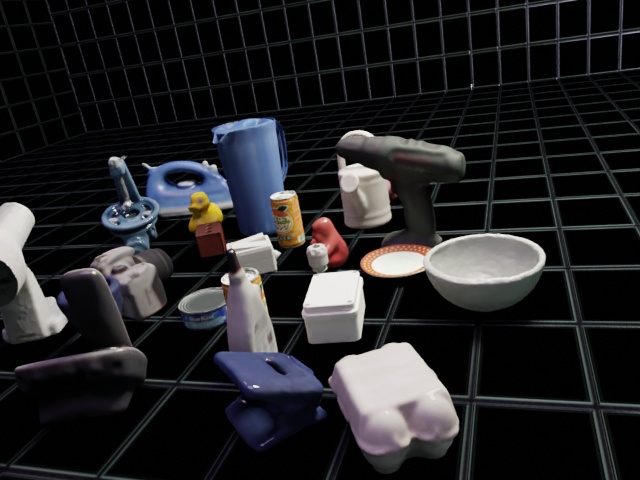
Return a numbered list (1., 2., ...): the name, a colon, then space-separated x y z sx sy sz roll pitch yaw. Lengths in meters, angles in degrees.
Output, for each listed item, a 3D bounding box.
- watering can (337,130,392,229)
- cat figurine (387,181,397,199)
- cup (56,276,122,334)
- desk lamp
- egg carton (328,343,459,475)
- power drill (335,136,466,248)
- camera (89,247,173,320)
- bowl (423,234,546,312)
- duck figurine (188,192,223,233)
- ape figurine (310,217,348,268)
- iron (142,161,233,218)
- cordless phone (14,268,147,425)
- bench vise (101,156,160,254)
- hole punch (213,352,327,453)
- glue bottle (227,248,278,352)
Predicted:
1. watering can: 0.088 -0.127 1.177 0.101 0.194 0.172 -9 21 1
2. cat figurine: 0.189 -0.142 1.282 0.127 0.118 0.067 2 24 28
3. cup: -0.350 0.113 0.883 0.092 0.095 0.117 -27 27 -38
4. desk lamp: -0.493 0.059 0.918 0.118 0.214 0.203 -8 21 3
5. egg carton: 0.074 0.168 0.593 0.107 0.069 0.150 -14 21 -11
6. power drill: 0.146 -0.086 1.027 0.229 0.209 0.076 0 23 23
7. camera: -0.319 0.059 1.001 0.142 0.101 0.137 7 26 37
8. bowl: 0.232 0.055 0.812 0.167 0.075 0.167 -8 21 3
9. duck figurine: -0.275 -0.072 1.345 0.077 0.086 0.105 -1 22 21
10. ape figurine: 0.009 0.004 1.016 0.076 0.092 0.078 -7 21 6
11. iron: -0.336 -0.144 1.479 0.258 0.141 0.118 -6 21 9
12. cordless phone: -0.306 0.124 0.709 0.147 0.185 0.094 -11 21 -5
13. bench vise: -0.424 -0.081 1.242 0.122 0.220 0.206 -20 23 -26
14. hole punch: -0.056 0.160 0.638 0.101 0.091 0.108 -21 24 -27
15. glue bottle: -0.093 0.090 0.720 0.037 0.173 0.078 -2 22 19
